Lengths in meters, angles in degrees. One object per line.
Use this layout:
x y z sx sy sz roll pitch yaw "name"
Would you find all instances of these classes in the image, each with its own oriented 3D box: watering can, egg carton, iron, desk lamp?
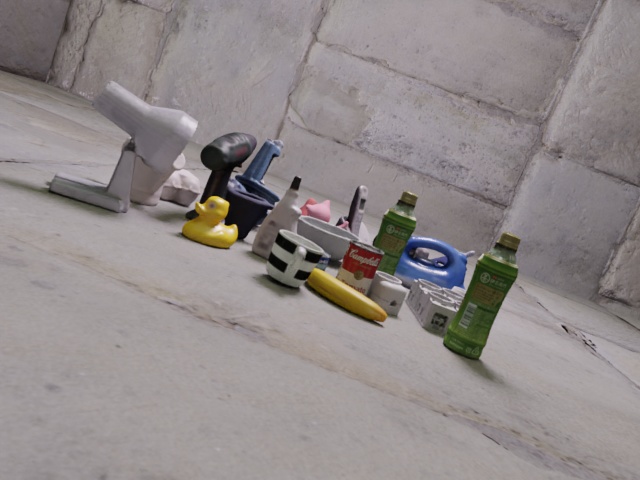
-0.347 -0.175 1.182 0.172 0.194 0.101 23 9 11 "watering can"
-0.347 -0.134 1.354 0.107 0.069 0.150 16 10 -32 "egg carton"
0.256 0.052 1.437 0.258 0.141 0.118 21 8 -1 "iron"
-0.348 -0.162 1.034 0.204 0.213 0.117 18 9 -24 "desk lamp"

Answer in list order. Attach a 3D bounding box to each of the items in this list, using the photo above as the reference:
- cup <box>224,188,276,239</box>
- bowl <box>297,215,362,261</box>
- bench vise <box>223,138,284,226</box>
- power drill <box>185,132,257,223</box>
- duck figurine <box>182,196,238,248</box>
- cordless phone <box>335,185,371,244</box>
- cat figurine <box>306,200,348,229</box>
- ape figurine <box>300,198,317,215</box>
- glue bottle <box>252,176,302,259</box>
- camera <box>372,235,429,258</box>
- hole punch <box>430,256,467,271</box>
-0.152 -0.047 1.205 0.118 0.095 0.091 20 9 -11 "cup"
0.012 0.005 1.357 0.167 0.075 0.167 21 8 -3 "bowl"
-0.150 -0.136 1.342 0.121 0.220 0.207 22 8 5 "bench vise"
-0.209 -0.136 1.235 0.075 0.208 0.230 22 8 4 "power drill"
-0.196 -0.037 1.066 0.105 0.086 0.077 16 10 -35 "duck figurine"
0.117 -0.062 1.660 0.094 0.185 0.148 25 9 24 "cordless phone"
0.013 -0.046 1.533 0.128 0.118 0.067 21 8 -2 "cat figurine"
-0.034 -0.079 1.709 0.077 0.092 0.076 28 11 39 "ape figurine"
-0.071 -0.043 1.116 0.078 0.173 0.037 25 9 20 "glue bottle"
0.235 0.023 1.709 0.144 0.101 0.136 14 11 -40 "camera"
0.337 0.088 1.588 0.101 0.091 0.108 16 10 -32 "hole punch"
